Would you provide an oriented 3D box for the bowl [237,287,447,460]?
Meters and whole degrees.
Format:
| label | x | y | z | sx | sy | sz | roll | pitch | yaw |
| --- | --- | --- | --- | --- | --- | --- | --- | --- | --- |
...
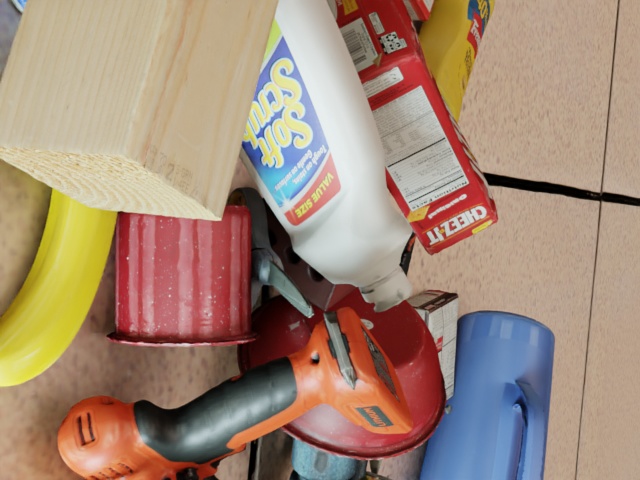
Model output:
| label | x | y | z | sx | sy | sz | roll | pitch | yaw |
| --- | --- | --- | --- | --- | --- | --- | --- | --- | --- |
| bowl | 0.024 | 0.077 | 0.770 | 0.161 | 0.162 | 0.055 | -47 | 163 | -48 |

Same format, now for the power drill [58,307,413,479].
| label | x | y | z | sx | sy | sz | roll | pitch | yaw |
| --- | --- | --- | --- | --- | --- | --- | --- | --- | --- |
| power drill | -0.041 | 0.120 | 0.655 | 0.184 | 0.188 | 0.057 | 56 | 11 | -59 |

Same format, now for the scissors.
| label | x | y | z | sx | sy | sz | roll | pitch | yaw |
| --- | --- | --- | --- | --- | --- | --- | --- | --- | --- |
| scissors | -0.038 | 0.032 | 0.681 | 0.202 | 0.016 | 0.096 | -117 | -144 | -59 |

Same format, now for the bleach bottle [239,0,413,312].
| label | x | y | z | sx | sy | sz | roll | pitch | yaw |
| --- | --- | --- | --- | --- | --- | --- | --- | --- | --- |
| bleach bottle | -0.006 | -0.071 | 0.664 | 0.251 | 0.103 | 0.068 | 61 | 34 | -9 |

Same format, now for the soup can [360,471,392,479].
| label | x | y | z | sx | sy | sz | roll | pitch | yaw |
| --- | --- | --- | --- | --- | --- | --- | --- | --- | --- |
| soup can | 0.035 | 0.259 | 0.927 | 0.068 | 0.069 | 0.102 | 52 | 51 | -52 |

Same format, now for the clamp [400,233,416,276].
| label | x | y | z | sx | sy | sz | roll | pitch | yaw |
| --- | --- | --- | --- | --- | --- | --- | --- | --- | --- |
| clamp | 0.036 | 0.072 | 0.927 | 0.209 | 0.036 | 0.164 | -56 | 147 | -42 |

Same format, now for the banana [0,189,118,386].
| label | x | y | z | sx | sy | sz | roll | pitch | yaw |
| --- | --- | --- | --- | --- | --- | --- | --- | --- | --- |
| banana | -0.144 | 0.000 | 0.583 | 0.069 | 0.037 | 0.197 | 49 | 53 | -53 |

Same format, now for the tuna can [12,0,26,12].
| label | x | y | z | sx | sy | sz | roll | pitch | yaw |
| --- | --- | --- | --- | --- | --- | --- | --- | --- | --- |
| tuna can | -0.133 | -0.158 | 0.576 | 0.086 | 0.034 | 0.086 | -18 | 111 | -59 |

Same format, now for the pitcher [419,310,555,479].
| label | x | y | z | sx | sy | sz | roll | pitch | yaw |
| --- | --- | --- | --- | --- | --- | --- | --- | --- | --- |
| pitcher | 0.182 | 0.200 | 1.113 | 0.144 | 0.149 | 0.243 | 40 | 57 | -54 |

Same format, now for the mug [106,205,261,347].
| label | x | y | z | sx | sy | sz | roll | pitch | yaw |
| --- | --- | --- | --- | --- | --- | --- | --- | --- | --- |
| mug | -0.081 | 0.019 | 0.658 | 0.117 | 0.093 | 0.081 | -8 | 99 | -83 |

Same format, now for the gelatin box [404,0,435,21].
| label | x | y | z | sx | sy | sz | roll | pitch | yaw |
| --- | --- | --- | --- | --- | --- | --- | --- | --- | --- |
| gelatin box | 0.083 | -0.254 | 0.960 | 0.073 | 0.030 | 0.089 | 46 | 56 | -52 |

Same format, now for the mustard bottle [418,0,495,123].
| label | x | y | z | sx | sy | sz | roll | pitch | yaw |
| --- | --- | --- | --- | --- | --- | --- | --- | --- | --- |
| mustard bottle | 0.126 | -0.195 | 1.016 | 0.096 | 0.058 | 0.191 | 67 | 38 | -56 |

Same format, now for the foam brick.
| label | x | y | z | sx | sy | sz | roll | pitch | yaw |
| --- | --- | --- | --- | --- | --- | --- | --- | --- | --- |
| foam brick | -0.005 | 0.001 | 0.756 | 0.051 | 0.078 | 0.053 | -33 | 150 | -46 |

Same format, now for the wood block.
| label | x | y | z | sx | sy | sz | roll | pitch | yaw |
| --- | --- | --- | --- | --- | --- | --- | --- | --- | --- |
| wood block | -0.082 | -0.123 | 0.543 | 0.090 | 0.091 | 0.206 | 36 | 63 | -58 |

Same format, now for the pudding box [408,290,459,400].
| label | x | y | z | sx | sy | sz | roll | pitch | yaw |
| --- | --- | --- | --- | --- | --- | --- | --- | --- | --- |
| pudding box | 0.104 | 0.113 | 1.058 | 0.089 | 0.039 | 0.113 | -18 | 113 | -62 |

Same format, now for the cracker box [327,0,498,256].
| label | x | y | z | sx | sy | sz | roll | pitch | yaw |
| --- | --- | --- | --- | --- | --- | --- | --- | --- | --- |
| cracker box | 0.056 | -0.114 | 0.814 | 0.213 | 0.072 | 0.164 | 53 | 15 | -50 |
